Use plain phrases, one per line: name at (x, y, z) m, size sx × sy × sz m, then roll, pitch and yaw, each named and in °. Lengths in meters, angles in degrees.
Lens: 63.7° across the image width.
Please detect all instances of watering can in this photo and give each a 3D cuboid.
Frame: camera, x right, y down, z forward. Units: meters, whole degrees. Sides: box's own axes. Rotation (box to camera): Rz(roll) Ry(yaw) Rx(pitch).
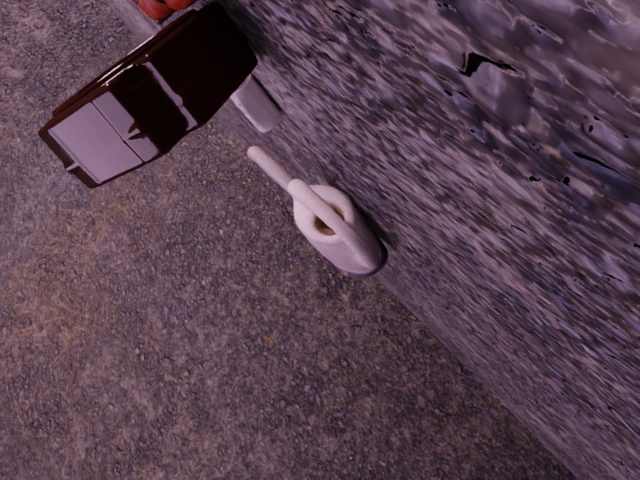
watering can at (0.003, -0.048, 0.950) m, size 0.353 × 0.104 × 0.220 m, roll 44°, pitch 178°, yaw 40°
